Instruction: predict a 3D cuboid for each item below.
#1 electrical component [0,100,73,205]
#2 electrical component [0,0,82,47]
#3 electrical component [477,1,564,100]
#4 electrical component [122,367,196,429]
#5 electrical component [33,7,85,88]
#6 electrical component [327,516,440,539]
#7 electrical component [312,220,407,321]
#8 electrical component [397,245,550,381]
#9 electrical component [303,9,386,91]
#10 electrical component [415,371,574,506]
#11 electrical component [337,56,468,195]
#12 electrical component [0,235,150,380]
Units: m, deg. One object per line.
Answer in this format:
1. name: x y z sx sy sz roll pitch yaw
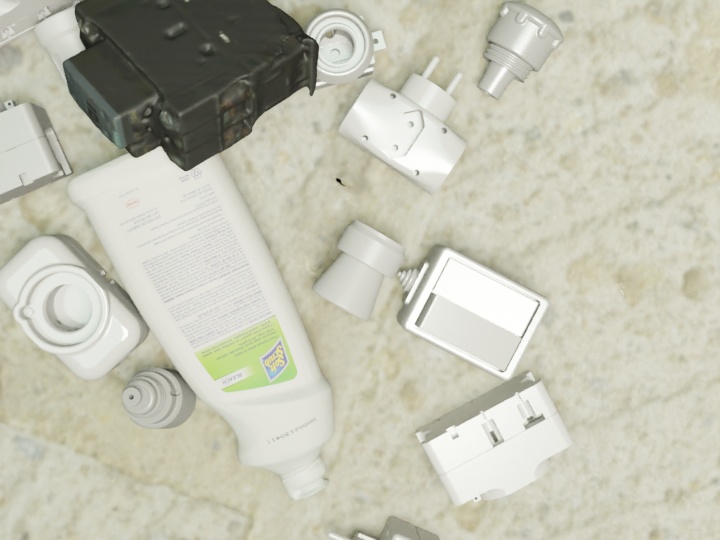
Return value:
1. electrical component: -0.244 -0.072 0.700 0.089 0.050 0.055 -23 93 -2
2. electrical component: -0.269 -0.186 0.671 0.186 0.060 0.105 -32 92 -12
3. electrical component: 0.102 -0.144 0.719 0.048 0.048 0.062 32 97 -4
4. electrical component: -0.135 0.084 0.702 0.040 0.078 0.040 -1 82 9
5. electrical component: -0.186 -0.145 0.706 0.040 0.040 0.046 -26 98 -2
6. electrical component: 0.009 0.201 0.726 0.077 0.047 0.065 24 91 -4
7. electrical component: 0.000 0.000 0.719 0.045 0.045 0.055 30 91 -4
8. electrical component: 0.069 0.025 0.715 0.096 0.061 0.061 27 91 -4
9. electrical component: -0.016 -0.144 0.706 0.066 0.055 0.048 -16 93 -2
10. electrical component: 0.092 0.116 0.725 0.089 0.050 0.055 -28 94 -1
11. electrical component: 0.038 -0.104 0.717 0.077 0.043 0.079 33 91 -4
12. electrical component: -0.188 0.024 0.703 0.054 0.059 0.095 -43 94 0
